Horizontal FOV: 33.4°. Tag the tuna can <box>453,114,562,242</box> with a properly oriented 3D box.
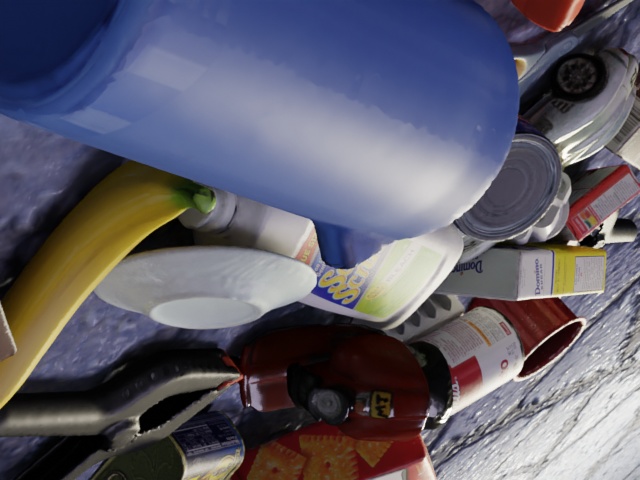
[{"bbox_3d":[0.119,-0.042,0.722,0.086,0.034,0.086,-11,125,-16],"label":"tuna can"}]

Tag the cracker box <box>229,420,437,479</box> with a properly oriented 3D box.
[{"bbox_3d":[-0.006,0.220,0.961,0.213,0.072,0.164,-20,153,2],"label":"cracker box"}]

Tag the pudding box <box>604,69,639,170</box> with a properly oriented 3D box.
[{"bbox_3d":[0.284,-0.116,0.892,0.114,0.039,0.089,-48,153,17],"label":"pudding box"}]

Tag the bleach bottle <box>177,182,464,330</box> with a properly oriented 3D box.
[{"bbox_3d":[-0.004,0.001,0.674,0.103,0.068,0.250,-48,151,18],"label":"bleach bottle"}]

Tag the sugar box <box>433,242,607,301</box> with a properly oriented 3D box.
[{"bbox_3d":[0.166,0.024,0.903,0.175,0.093,0.048,4,90,-54],"label":"sugar box"}]

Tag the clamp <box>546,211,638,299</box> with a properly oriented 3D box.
[{"bbox_3d":[0.254,0.005,1.054,0.120,0.039,0.171,-48,150,5],"label":"clamp"}]

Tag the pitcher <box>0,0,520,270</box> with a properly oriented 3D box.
[{"bbox_3d":[-0.023,-0.089,0.445,0.145,0.149,0.242,-34,156,26],"label":"pitcher"}]

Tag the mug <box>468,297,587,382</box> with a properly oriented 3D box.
[{"bbox_3d":[0.208,0.078,1.059,0.117,0.081,0.093,-6,139,-49],"label":"mug"}]

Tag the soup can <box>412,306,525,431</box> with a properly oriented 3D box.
[{"bbox_3d":[0.108,0.102,0.869,0.102,0.068,0.069,-24,151,-31],"label":"soup can"}]

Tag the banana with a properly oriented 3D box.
[{"bbox_3d":[-0.126,0.018,0.539,0.037,0.069,0.198,37,114,-22],"label":"banana"}]

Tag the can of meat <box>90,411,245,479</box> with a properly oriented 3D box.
[{"bbox_3d":[-0.117,0.180,0.824,0.102,0.057,0.083,-49,156,22],"label":"can of meat"}]

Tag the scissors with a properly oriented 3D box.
[{"bbox_3d":[0.155,-0.121,0.739,0.201,0.016,0.096,-26,153,-25],"label":"scissors"}]

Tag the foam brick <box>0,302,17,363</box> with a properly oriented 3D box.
[{"bbox_3d":[-0.180,0.028,0.493,0.053,0.051,0.078,-29,153,-21],"label":"foam brick"}]

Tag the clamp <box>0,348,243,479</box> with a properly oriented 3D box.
[{"bbox_3d":[-0.148,0.129,0.719,0.209,0.036,0.165,-18,148,-39],"label":"clamp"}]

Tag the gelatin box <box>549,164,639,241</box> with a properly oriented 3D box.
[{"bbox_3d":[0.227,-0.030,0.924,0.073,0.030,0.089,-37,-174,-8],"label":"gelatin box"}]

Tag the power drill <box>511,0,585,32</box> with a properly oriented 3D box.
[{"bbox_3d":[0.195,-0.192,0.631,0.187,0.057,0.184,-30,150,-25],"label":"power drill"}]
